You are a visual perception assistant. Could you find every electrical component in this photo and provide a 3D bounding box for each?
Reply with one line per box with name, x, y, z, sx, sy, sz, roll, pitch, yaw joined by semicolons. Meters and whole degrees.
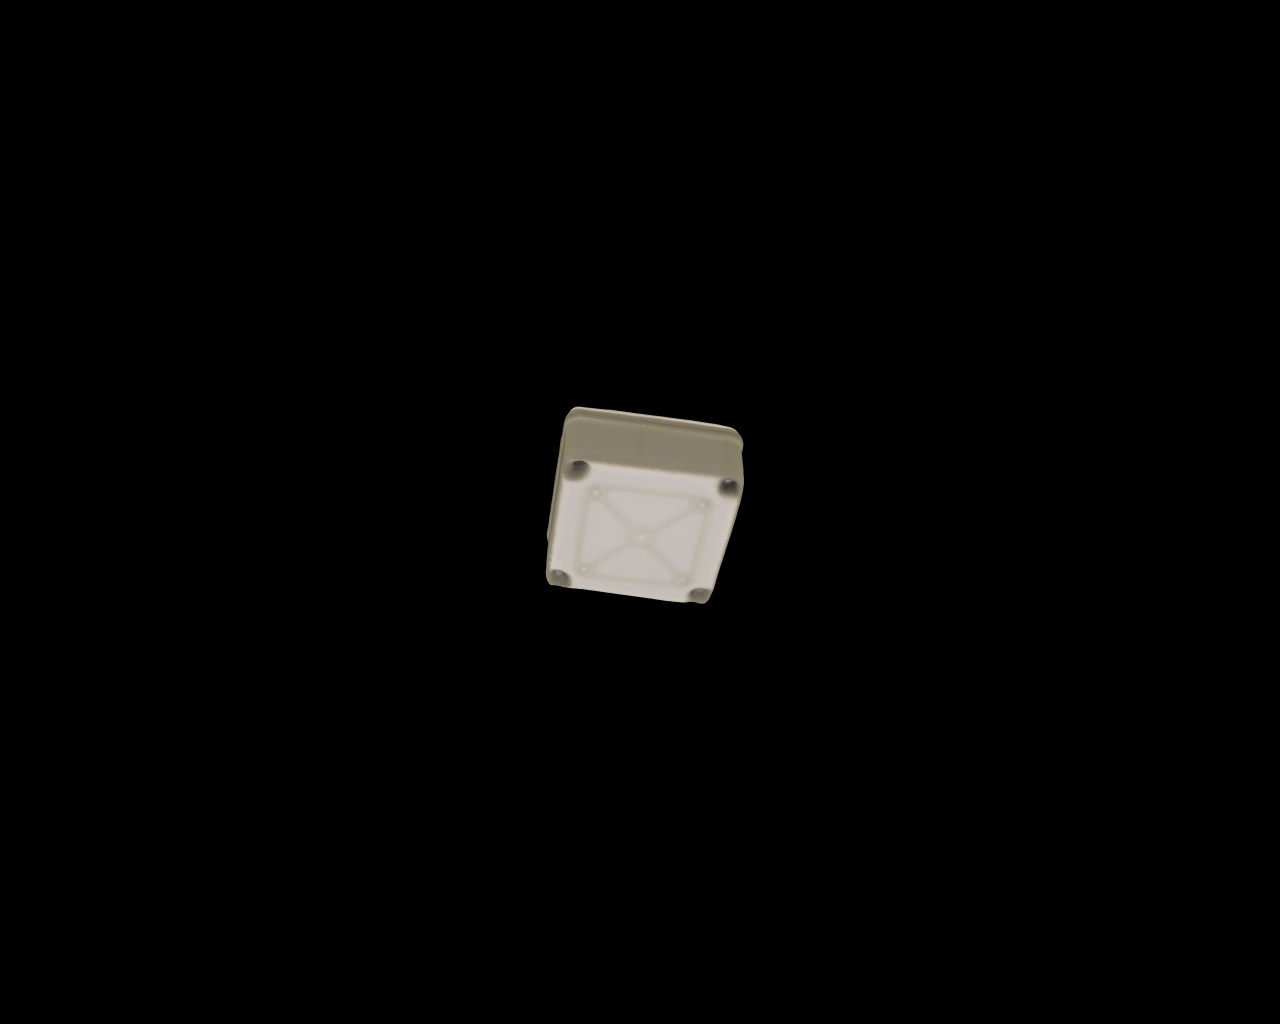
electrical component;0.001;-0.003;0.650;0.109;0.108;0.056;7;40;-6
